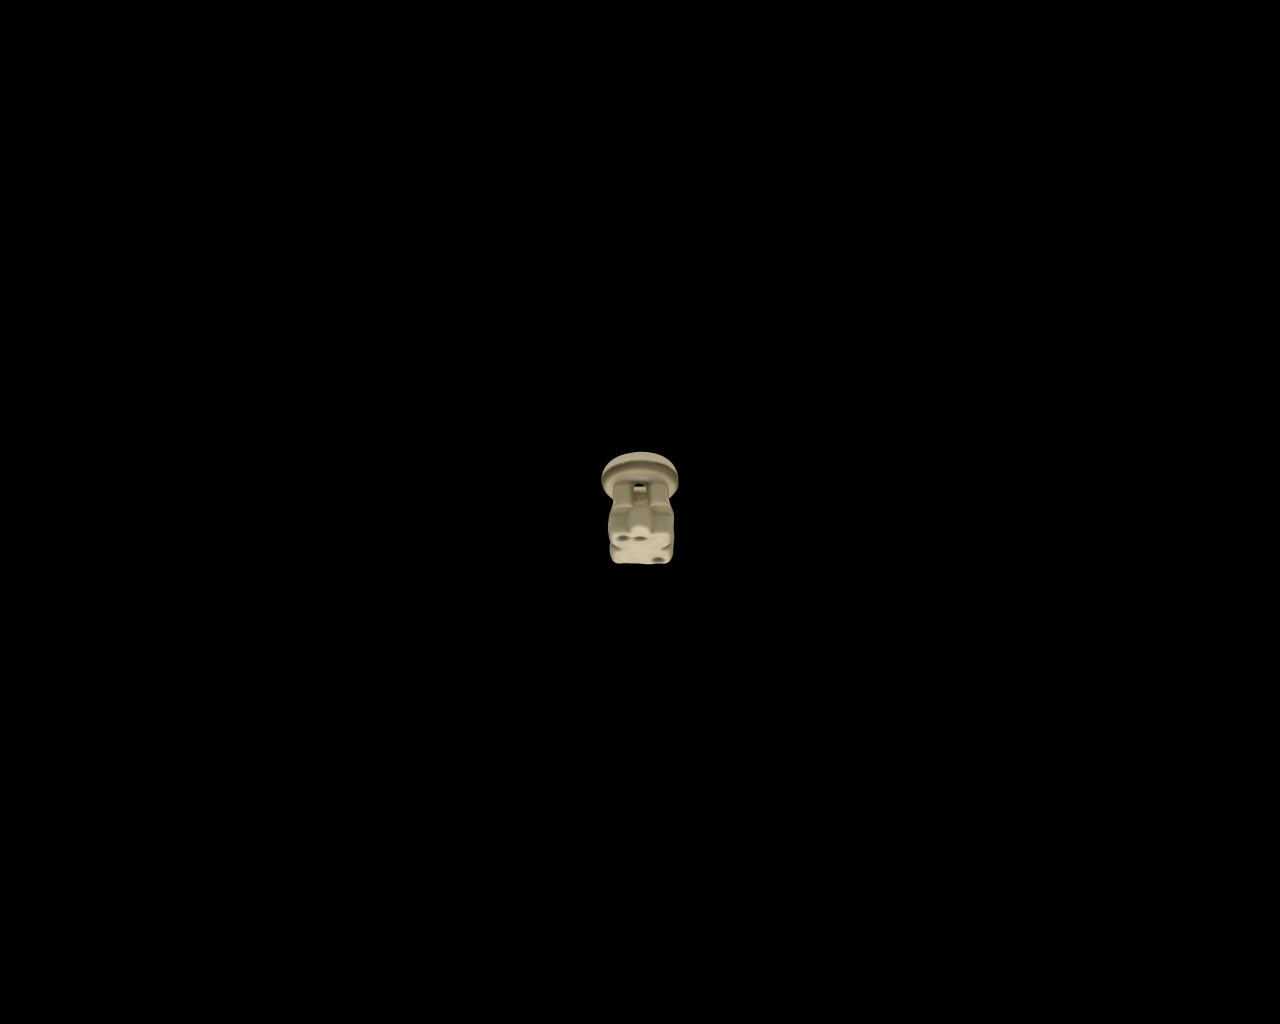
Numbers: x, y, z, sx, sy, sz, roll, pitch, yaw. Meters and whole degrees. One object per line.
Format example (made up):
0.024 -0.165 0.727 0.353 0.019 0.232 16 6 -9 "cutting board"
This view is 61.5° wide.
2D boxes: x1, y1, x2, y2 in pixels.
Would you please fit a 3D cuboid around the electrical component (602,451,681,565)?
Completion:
0.001 -0.003 0.650 0.048 0.055 0.066 0 -28 0 "electrical component"
